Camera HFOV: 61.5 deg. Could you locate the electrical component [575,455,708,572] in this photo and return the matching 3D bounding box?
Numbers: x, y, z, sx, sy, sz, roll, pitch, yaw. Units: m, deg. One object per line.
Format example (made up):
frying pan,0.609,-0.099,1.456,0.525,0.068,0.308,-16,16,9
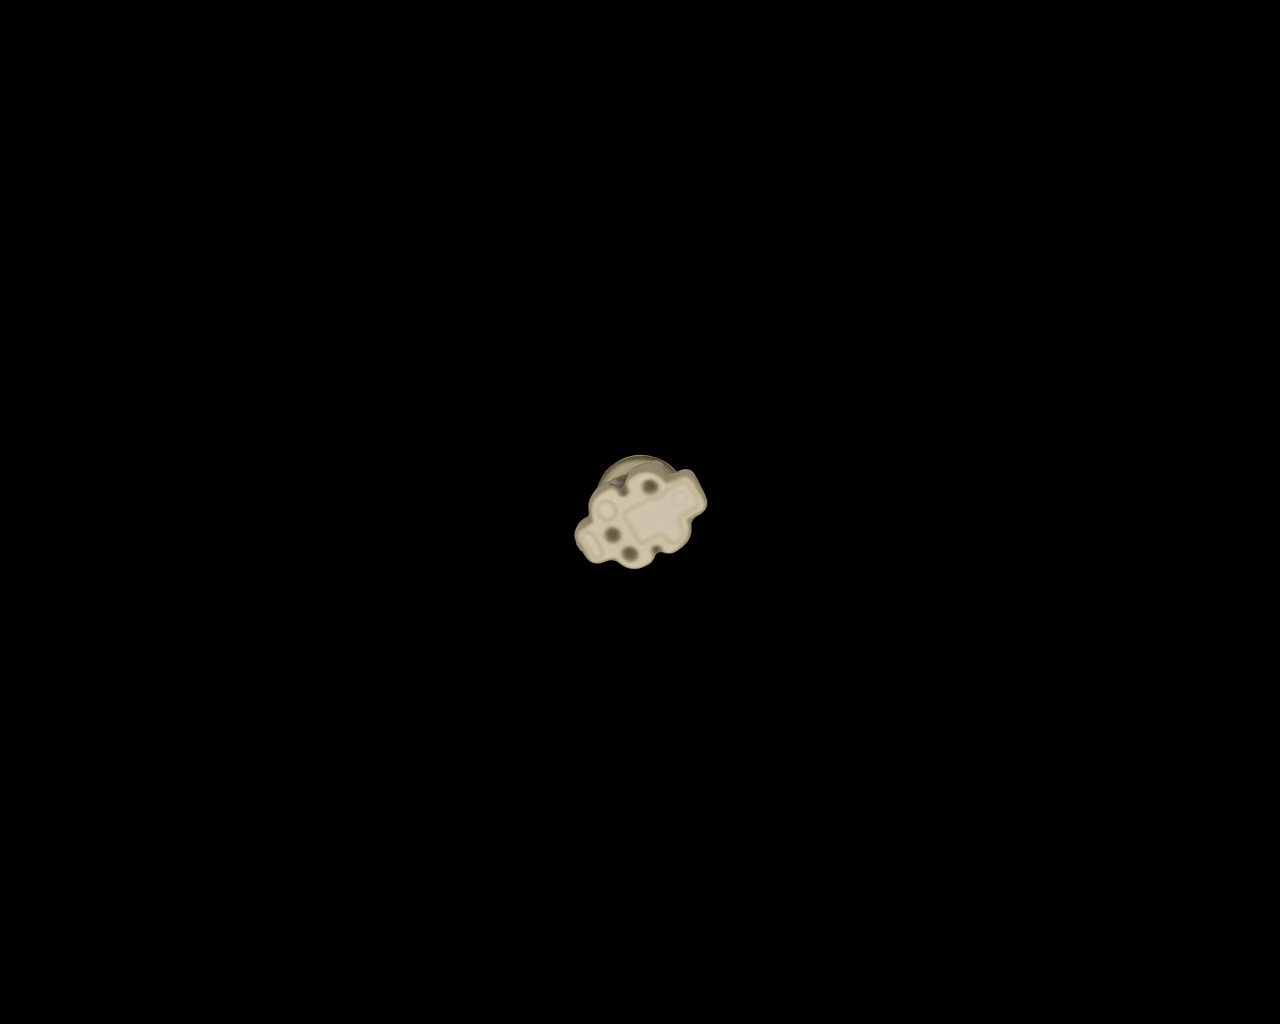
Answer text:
electrical component,0.001,-0.003,0.650,0.078,0.058,0.057,-27,14,7
